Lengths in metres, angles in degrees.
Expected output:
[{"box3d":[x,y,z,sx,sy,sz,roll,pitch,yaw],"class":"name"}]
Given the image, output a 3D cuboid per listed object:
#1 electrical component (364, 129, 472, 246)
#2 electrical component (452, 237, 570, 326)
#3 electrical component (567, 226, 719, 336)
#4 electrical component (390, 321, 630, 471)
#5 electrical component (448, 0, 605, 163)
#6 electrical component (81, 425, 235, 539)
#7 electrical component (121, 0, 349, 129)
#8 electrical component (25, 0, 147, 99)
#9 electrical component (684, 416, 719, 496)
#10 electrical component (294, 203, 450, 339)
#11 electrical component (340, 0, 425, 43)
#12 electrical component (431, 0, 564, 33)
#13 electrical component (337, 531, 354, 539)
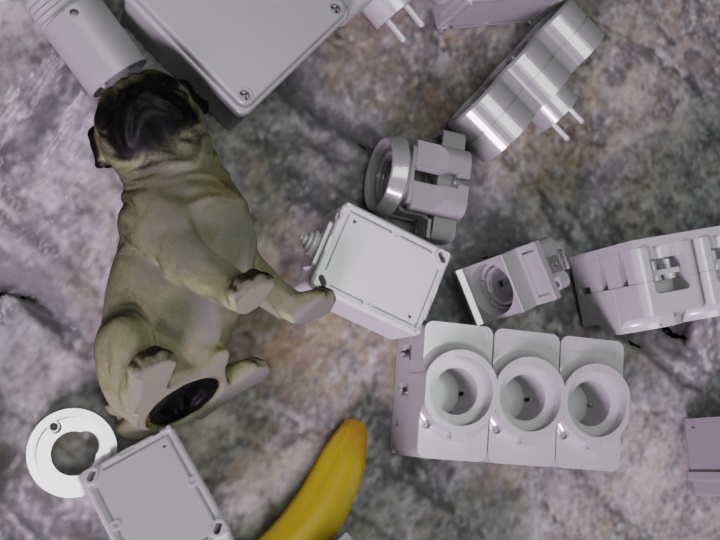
[{"box3d":[0.038,-0.061,0.743,0.057,0.058,0.078,11,79,-20],"class":"electrical component"},{"box3d":[0.109,0.006,0.752,0.064,0.081,0.042,-20,90,-42],"class":"electrical component"},{"box3d":[0.243,0.005,0.785,0.150,0.089,0.061,-9,86,-19],"class":"electrical component"},{"box3d":[0.104,0.088,0.743,0.150,0.062,0.089,7,81,-17],"class":"electrical component"},{"box3d":[0.134,-0.127,0.785,0.074,0.052,0.138,45,72,-8],"class":"electrical component"},{"box3d":[-0.116,0.155,0.647,0.062,0.061,0.096,-28,61,-15],"class":"electrical component"},{"box3d":[-0.084,-0.170,0.718,0.108,0.056,0.108,45,72,-8],"class":"electrical component"},{"box3d":[-0.179,-0.156,0.691,0.043,0.043,0.081,-38,95,-19],"class":"electrical component"},{"box3d":[0.307,0.135,0.795,0.113,0.078,0.057,0,80,-18],"class":"electrical component"},{"box3d":[0.000,0.000,0.720,0.096,0.061,0.061,26,76,-13],"class":"electrical component"},{"box3d":[0.014,-0.197,0.759,0.077,0.044,0.079,-43,98,-18],"class":"electrical component"},{"box3d":[0.091,-0.213,0.778,0.096,0.062,0.061,-10,86,-19],"class":"electrical component"},{"box3d":[-0.032,0.228,0.660,0.121,0.078,0.063,-41,75,-12],"class":"electrical component"}]
